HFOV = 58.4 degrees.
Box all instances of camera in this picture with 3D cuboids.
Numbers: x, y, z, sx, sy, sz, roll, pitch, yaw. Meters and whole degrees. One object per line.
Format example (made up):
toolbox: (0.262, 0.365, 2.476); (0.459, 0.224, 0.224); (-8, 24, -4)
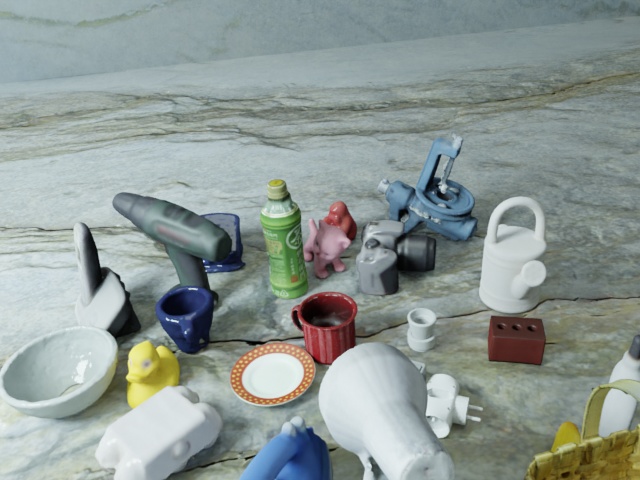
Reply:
camera: (0.143, 0.023, 1.054); (0.136, 0.101, 0.143); (3, 33, 13)

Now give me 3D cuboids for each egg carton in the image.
egg carton: (-0.207, 0.261, 0.750); (0.107, 0.069, 0.151); (23, 41, 37)

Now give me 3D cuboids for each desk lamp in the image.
desk lamp: (0.082, 0.244, 0.602); (0.118, 0.214, 0.202); (-13, 33, -12)

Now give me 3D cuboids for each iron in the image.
iron: (-0.055, 0.280, 0.630); (0.118, 0.142, 0.259); (10, 35, 22)

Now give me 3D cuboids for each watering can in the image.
watering can: (0.325, 0.021, 0.945); (0.101, 0.194, 0.172); (-16, 34, -18)

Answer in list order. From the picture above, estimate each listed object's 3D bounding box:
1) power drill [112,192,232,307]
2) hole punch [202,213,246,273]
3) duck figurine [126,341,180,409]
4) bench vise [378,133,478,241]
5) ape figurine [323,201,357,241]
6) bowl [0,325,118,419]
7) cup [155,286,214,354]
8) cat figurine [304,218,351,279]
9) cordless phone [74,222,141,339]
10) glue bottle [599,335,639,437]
power drill: (-0.252, 0.026, 1.000); (0.228, 0.209, 0.076); (11, 35, 24)
hole punch: (-0.205, 0.005, 1.138); (0.108, 0.091, 0.101); (-6, 32, -1)
duck figurine: (-0.255, 0.189, 0.855); (0.077, 0.086, 0.104); (3, 33, 12)
bench vise: (0.211, -0.105, 1.137); (0.207, 0.220, 0.121); (3, 33, 13)
ape figurine: (0.039, -0.038, 1.174); (0.076, 0.092, 0.077); (-12, 33, -11)
bowl: (-0.378, 0.208, 0.852); (0.167, 0.075, 0.167); (-3, 32, 2)
cup: (-0.207, 0.142, 0.915); (0.092, 0.095, 0.117); (-13, 33, -12)
cat figurine: (0.010, 0.004, 1.086); (0.067, 0.118, 0.127); (-18, 34, -20)
cordless phone: (-0.378, 0.073, 0.964); (0.094, 0.185, 0.147); (-24, 37, -28)
glue bottle: (0.372, 0.183, 0.699); (0.037, 0.173, 0.078); (17, 38, 31)
